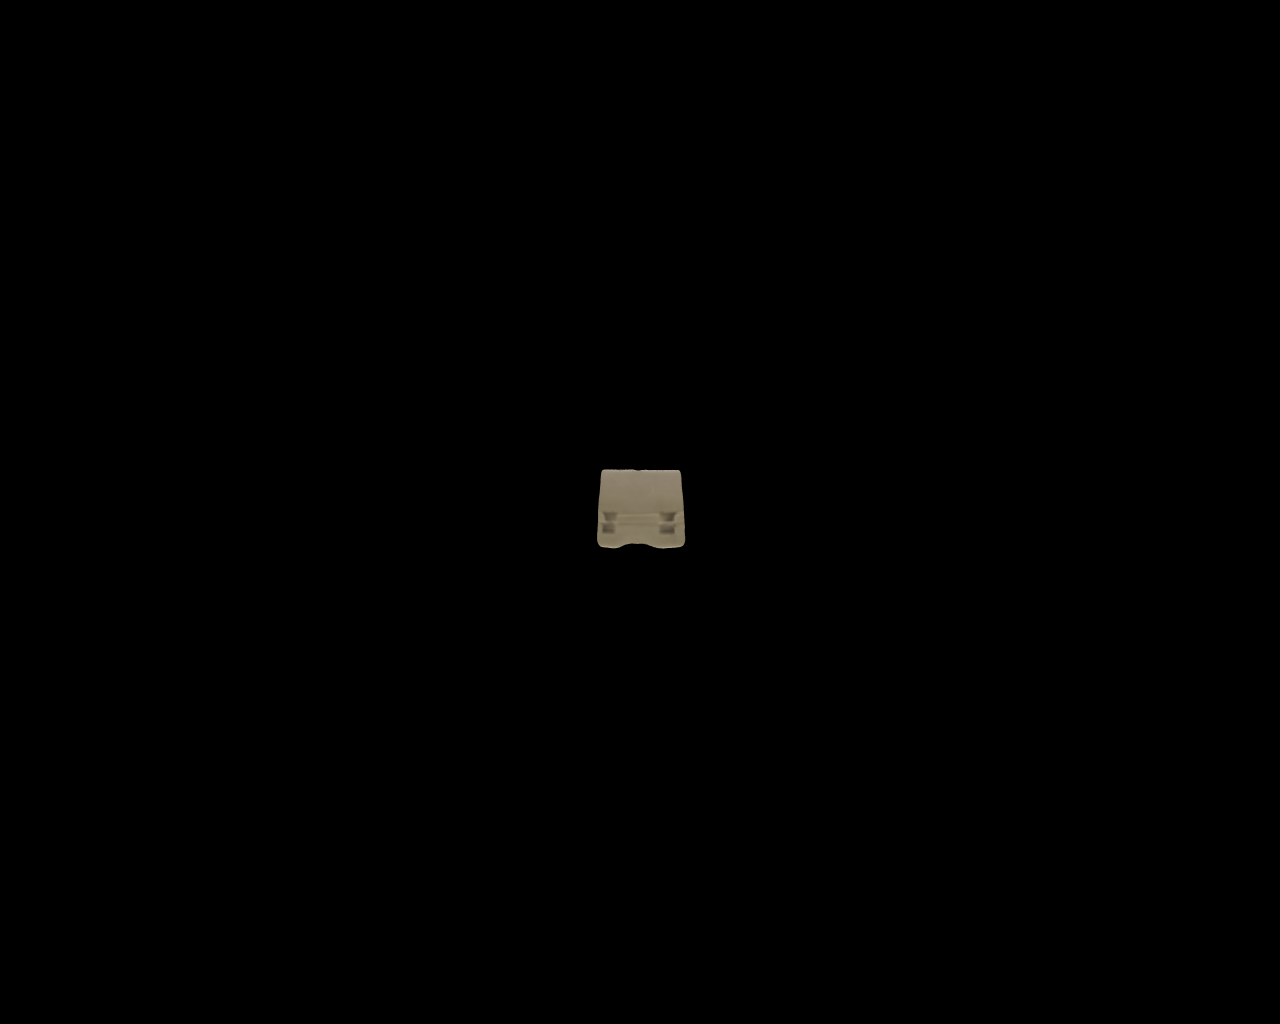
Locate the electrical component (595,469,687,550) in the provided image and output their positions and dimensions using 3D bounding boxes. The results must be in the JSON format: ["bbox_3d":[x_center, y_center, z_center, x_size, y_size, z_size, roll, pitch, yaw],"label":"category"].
[{"bbox_3d":[0.001,-0.003,0.650,0.055,0.047,0.055,0,2,0],"label":"electrical component"}]
